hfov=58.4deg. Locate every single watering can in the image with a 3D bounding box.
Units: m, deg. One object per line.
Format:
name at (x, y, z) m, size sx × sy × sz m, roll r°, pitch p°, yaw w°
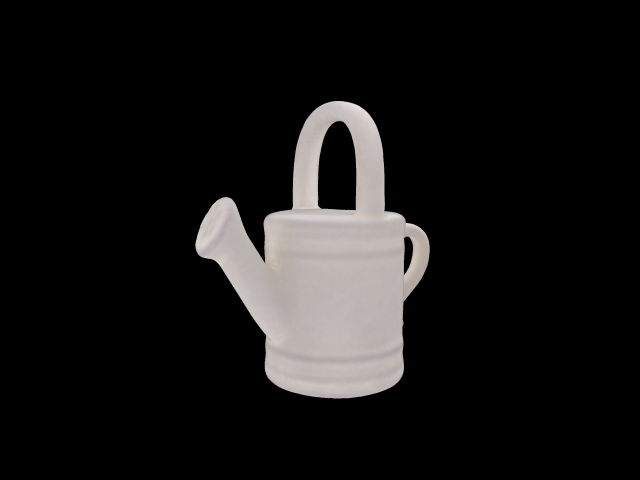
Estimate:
watering can at (0.005, 0.002, 0.398) m, size 0.100 × 0.194 × 0.173 m, roll 5°, pitch 9°, yaw 37°
